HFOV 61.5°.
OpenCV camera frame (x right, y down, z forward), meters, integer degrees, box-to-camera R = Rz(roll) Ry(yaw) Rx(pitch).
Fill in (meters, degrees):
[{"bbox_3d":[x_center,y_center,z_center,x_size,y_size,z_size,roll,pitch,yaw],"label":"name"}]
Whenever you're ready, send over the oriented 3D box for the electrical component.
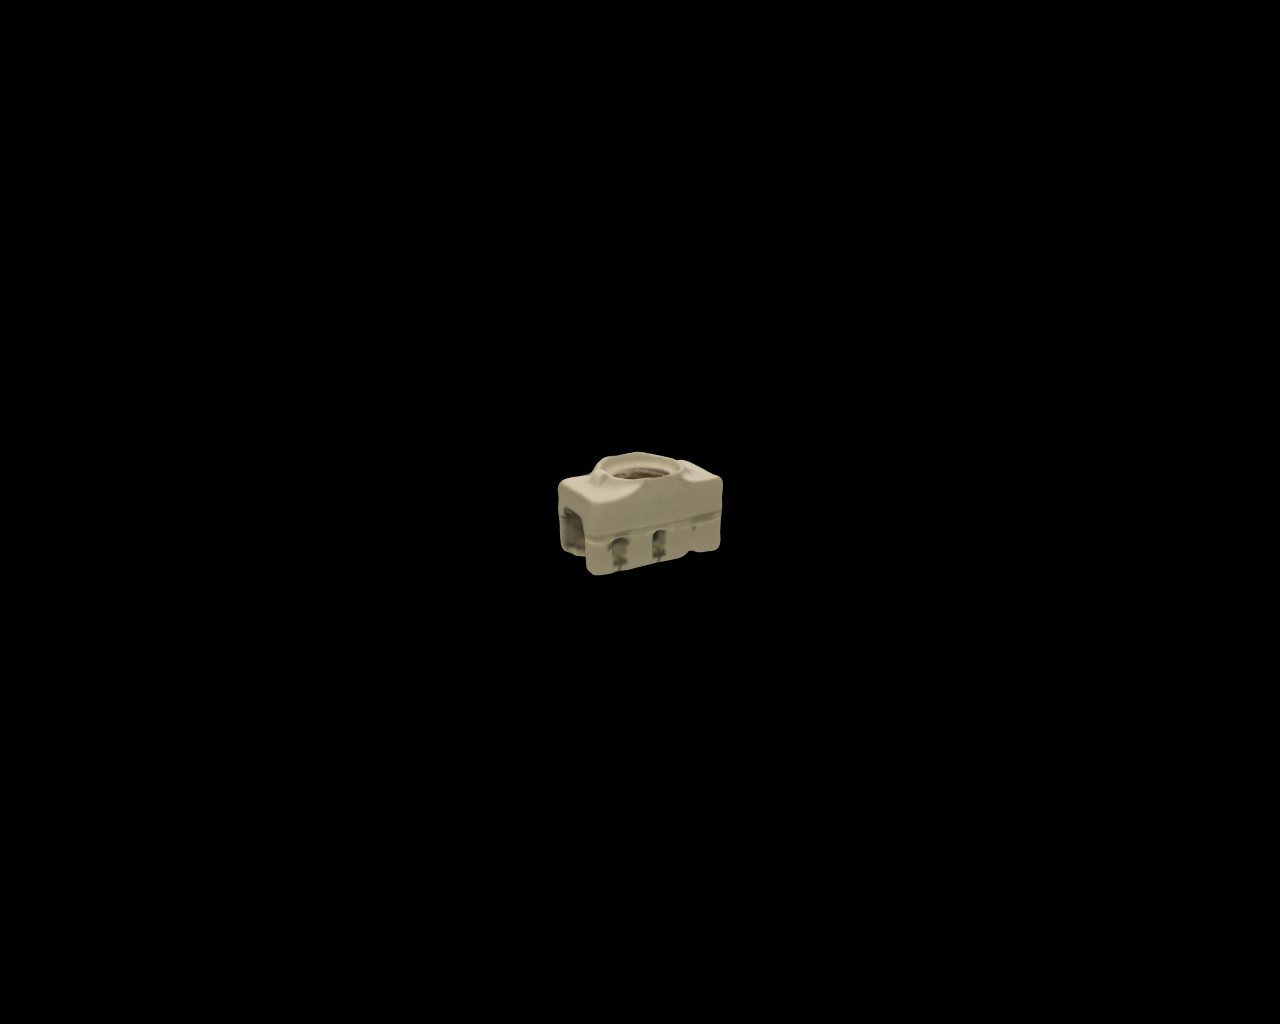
[{"bbox_3d":[0.001,-0.003,0.650,0.090,0.055,0.050,-11,23,-27],"label":"electrical component"}]
